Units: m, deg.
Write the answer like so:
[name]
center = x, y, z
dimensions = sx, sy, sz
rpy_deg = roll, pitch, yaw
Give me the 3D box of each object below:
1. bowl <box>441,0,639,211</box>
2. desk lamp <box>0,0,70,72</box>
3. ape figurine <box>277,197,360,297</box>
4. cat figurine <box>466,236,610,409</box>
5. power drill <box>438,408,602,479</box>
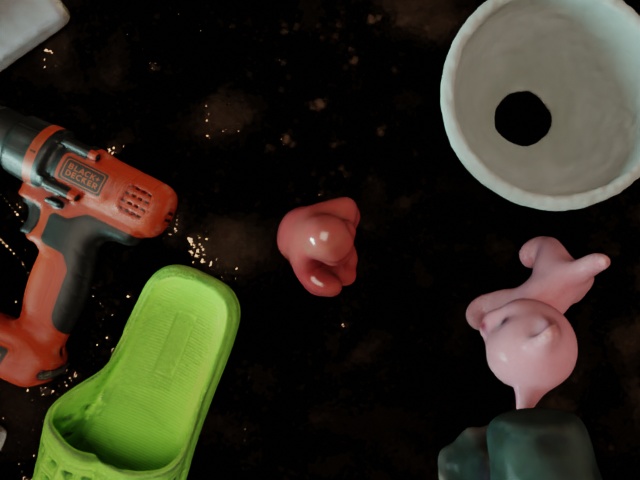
[bowl]
center = 0.168, -0.103, 0.440
dimensions = 0.167, 0.074, 0.167
rpy_deg = 0, 89, -1
[desk lamp]
center = -0.312, -0.167, 0.366
dimensions = 0.203, 0.213, 0.118
rpy_deg = -36, 89, -1
[ape figurine]
center = 0.004, 0.002, 0.428
dimensions = 0.076, 0.092, 0.078
rpy_deg = 34, 89, 0
[cat figurine]
center = 0.161, 0.058, 0.416
dimensions = 0.067, 0.117, 0.128
rpy_deg = 41, 89, 1
[power drill]
center = 0.137, 0.214, 0.368
dimensions = 0.075, 0.208, 0.230
rpy_deg = -8, 89, 0
